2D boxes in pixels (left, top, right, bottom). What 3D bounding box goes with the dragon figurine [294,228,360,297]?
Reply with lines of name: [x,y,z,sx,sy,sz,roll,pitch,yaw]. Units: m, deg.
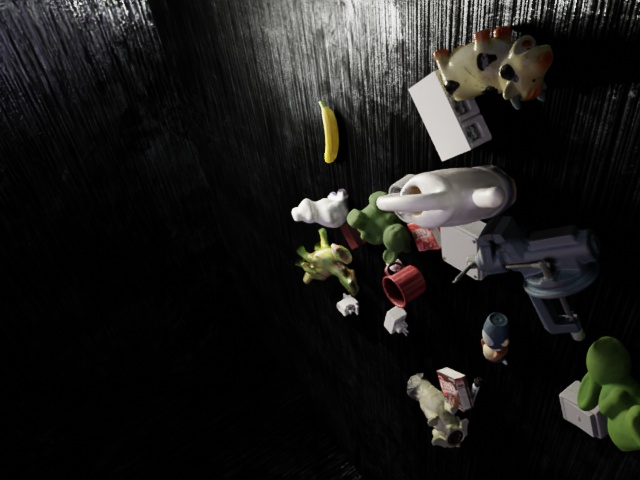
dragon figurine: [0.034,0.114,1.786,0.246,0.123,0.401,44,154,23]

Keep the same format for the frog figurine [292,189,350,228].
frog figurine: [0.005,-0.077,1.533,0.138,0.161,0.120,25,139,57]

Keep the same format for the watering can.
watering can: [0.248,-0.073,0.890,0.348,0.225,0.103,6,104,64]
